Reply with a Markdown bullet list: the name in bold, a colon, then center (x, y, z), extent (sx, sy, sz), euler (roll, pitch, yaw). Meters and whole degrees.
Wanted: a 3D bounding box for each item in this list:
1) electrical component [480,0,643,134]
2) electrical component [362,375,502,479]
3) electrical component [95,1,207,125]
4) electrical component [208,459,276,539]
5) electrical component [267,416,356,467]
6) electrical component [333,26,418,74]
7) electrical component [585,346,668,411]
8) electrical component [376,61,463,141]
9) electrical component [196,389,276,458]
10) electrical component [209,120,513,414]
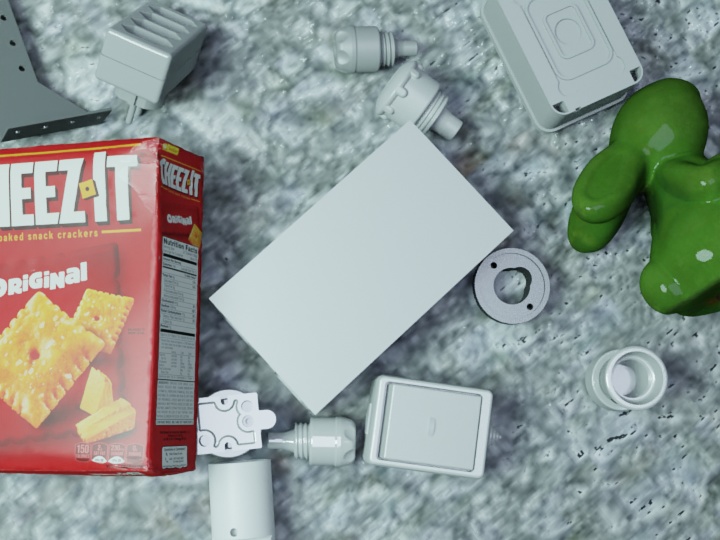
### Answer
- **electrical component**: center (0.147, -0.167, 0.797), extent (0.078, 0.057, 0.113), euler (-25, 85, -8)
- **electrical component**: center (0.053, 0.110, 0.749), extent (0.096, 0.061, 0.061), euler (8, 82, -3)
- **electrical component**: center (-0.152, -0.139, 0.765), extent (0.047, 0.083, 0.075), euler (23, 119, -1)
- **electrical component**: center (-0.080, 0.172, 0.738), extent (0.043, 0.043, 0.081), euler (-3, 83, -5)
- **electrical component**: center (-0.034, 0.120, 0.754), extent (0.061, 0.035, 0.035), euler (1, 82, -2)
- **electrical component**: center (0.012, -0.164, 0.797), extent (0.061, 0.035, 0.035), euler (-3, 82, -8)
- **electrical component**: center (0.189, 0.078, 0.768), extent (0.045, 0.055, 0.045), euler (1, 82, -5)
- **electrical component**: center (0.046, -0.119, 0.790), extent (0.062, 0.048, 0.048), euler (36, 81, -6)
- **electrical component**: center (-0.091, 0.106, 0.740), extent (0.066, 0.055, 0.048), euler (-5, 82, -6)
- **electrical component**: center (0.000, 0.000, 0.760), extent (0.186, 0.060, 0.105), euler (-42, 87, -9)
